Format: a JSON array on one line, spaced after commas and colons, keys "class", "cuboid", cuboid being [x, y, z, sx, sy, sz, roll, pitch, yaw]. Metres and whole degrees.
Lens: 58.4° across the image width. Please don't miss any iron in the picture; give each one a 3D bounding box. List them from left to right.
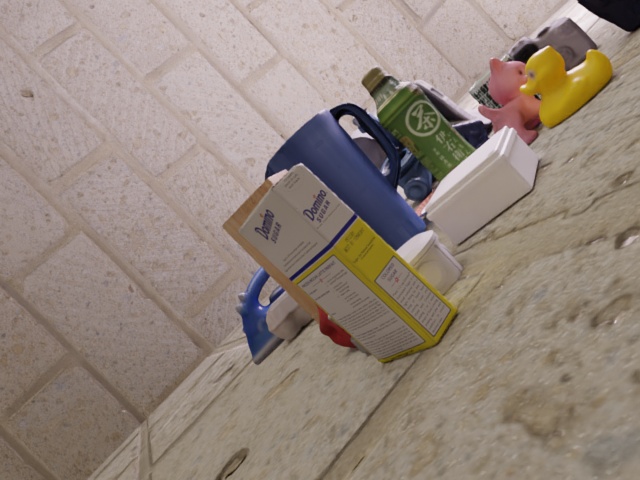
[{"class": "iron", "cuboid": [-0.088, 0.112, 1.170, 0.259, 0.141, 0.118, -46, 3, -23]}]

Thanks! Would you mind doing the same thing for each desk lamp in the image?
[{"class": "desk lamp", "cuboid": [0.185, -0.223, 1.415, 0.204, 0.213, 0.117, -47, 4, -37]}]

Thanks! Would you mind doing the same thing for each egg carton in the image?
[{"class": "egg carton", "cuboid": [-0.036, 0.117, 1.066, 0.150, 0.069, 0.107, -45, 3, -3]}]

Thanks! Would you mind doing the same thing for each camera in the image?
[{"class": "camera", "cuboid": [0.399, -0.331, 1.034, 0.143, 0.101, 0.137, -43, 3, 23]}]

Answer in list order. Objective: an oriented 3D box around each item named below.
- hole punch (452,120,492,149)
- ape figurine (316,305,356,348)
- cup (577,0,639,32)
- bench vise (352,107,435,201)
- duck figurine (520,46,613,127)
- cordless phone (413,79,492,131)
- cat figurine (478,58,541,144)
[{"class": "hole punch", "cuboid": [0.245, -0.173, 1.044, 0.101, 0.091, 0.108, -46, 3, -30]}, {"class": "ape figurine", "cuboid": [0.023, 0.071, 0.631, 0.078, 0.092, 0.076, -44, 3, 15]}, {"class": "cup", "cuboid": [0.426, -0.340, 0.812, 0.118, 0.095, 0.091, -46, 3, -33]}, {"class": "bench vise", "cuboid": [0.159, -0.190, 1.221, 0.121, 0.220, 0.207, -44, 3, 15]}, {"class": "duck figurine", "cuboid": [0.303, -0.207, 0.723, 0.104, 0.086, 0.078, -43, 3, 35]}, {"class": "cordless phone", "cuboid": [0.282, -0.287, 1.232, 0.094, 0.185, 0.148, -43, 3, 27]}, {"class": "cat figurine", "cuboid": [0.268, -0.200, 0.809, 0.128, 0.118, 0.067, -46, 3, -26]}]
